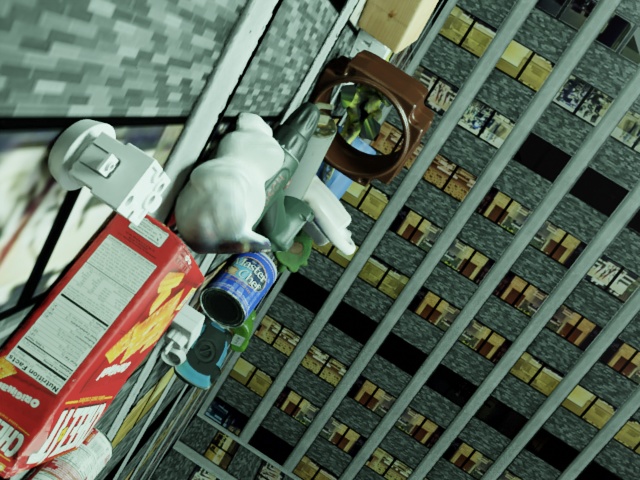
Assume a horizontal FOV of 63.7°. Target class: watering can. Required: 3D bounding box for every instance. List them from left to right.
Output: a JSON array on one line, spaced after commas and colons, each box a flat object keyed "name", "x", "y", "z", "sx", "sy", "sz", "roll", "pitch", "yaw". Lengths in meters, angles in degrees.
[{"name": "watering can", "x": 0.004, "y": -0.061, "z": 1.206, "sx": 0.104, "sy": 0.224, "sz": 0.349, "roll": -39, "pitch": -179, "yaw": 5}]

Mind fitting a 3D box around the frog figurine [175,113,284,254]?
[{"name": "frog figurine", "x": -0.101, "y": -0.064, "z": 0.574, "sx": 0.137, "sy": 0.122, "sz": 0.160, "roll": 5, "pitch": 81, "yaw": -78}]

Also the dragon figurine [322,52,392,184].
[{"name": "dragon figurine", "x": 0.107, "y": -0.338, "z": 1.226, "sx": 0.403, "sy": 0.122, "sz": 0.247, "roll": -58, "pitch": -174, "yaw": 26}]
